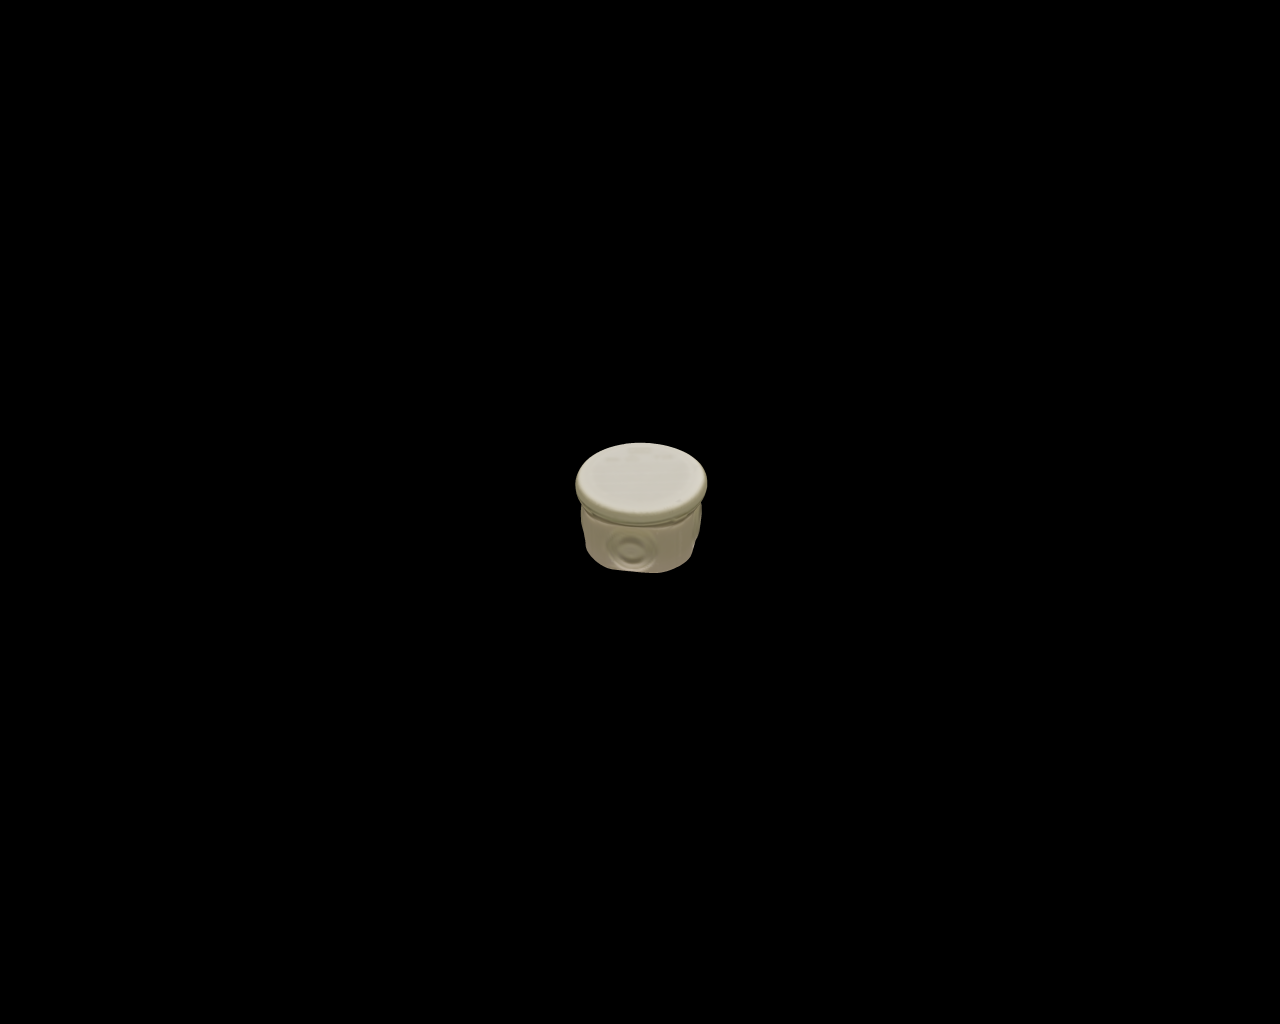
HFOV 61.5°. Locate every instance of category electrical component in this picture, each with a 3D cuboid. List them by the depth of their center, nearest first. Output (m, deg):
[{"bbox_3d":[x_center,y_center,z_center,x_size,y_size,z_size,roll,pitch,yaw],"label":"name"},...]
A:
[{"bbox_3d":[0.001,-0.003,0.650,0.080,0.050,0.080,0,36,0],"label":"electrical component"}]
